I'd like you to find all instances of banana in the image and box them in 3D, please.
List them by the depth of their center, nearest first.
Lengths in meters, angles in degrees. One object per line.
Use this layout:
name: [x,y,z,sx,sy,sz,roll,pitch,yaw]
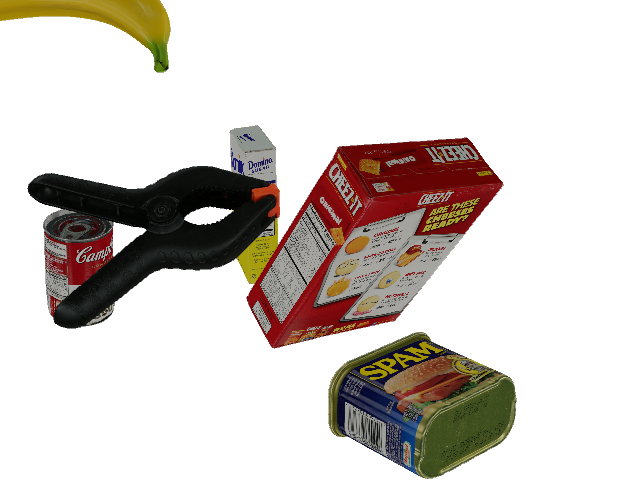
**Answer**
banana: [-0.192,-0.182,0.826,0.198,0.069,0.037,15,-38,19]

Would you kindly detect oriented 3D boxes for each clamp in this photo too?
clamp: [-0.116,-0.017,0.728,0.171,0.120,0.039,-20,-25,-18]

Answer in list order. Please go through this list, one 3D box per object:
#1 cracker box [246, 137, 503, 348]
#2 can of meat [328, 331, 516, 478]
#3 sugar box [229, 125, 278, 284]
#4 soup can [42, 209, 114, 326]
cracker box: [0.045,0.001,1.001,0.163,0.072,0.214,-8,-36,-38]
can of meat: [0.070,0.111,0.722,0.101,0.057,0.084,-18,27,-39]
sugar box: [-0.083,-0.045,1.326,0.048,0.176,0.093,-10,25,-14]
soup can: [-0.242,0.027,1.073,0.068,0.102,0.068,4,29,-2]
